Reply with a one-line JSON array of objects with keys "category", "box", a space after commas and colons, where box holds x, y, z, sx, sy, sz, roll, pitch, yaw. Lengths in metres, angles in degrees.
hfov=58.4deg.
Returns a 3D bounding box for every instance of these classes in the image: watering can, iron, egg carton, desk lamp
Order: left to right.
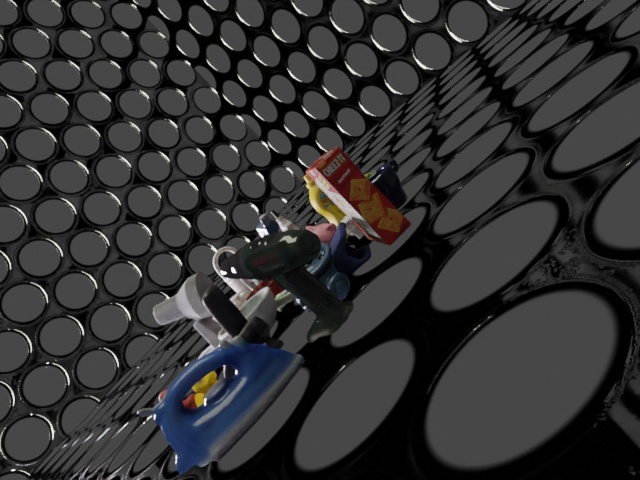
[{"category": "desk lamp", "box": [-0.332, 0.219, 1.551, 0.203, 0.213, 0.118, -41, 10, 16]}, {"category": "iron", "box": [-0.161, 0.242, 0.933, 0.258, 0.141, 0.118, -46, 9, -11]}, {"category": "egg carton", "box": [-0.250, 0.212, 1.683, 0.150, 0.069, 0.107, -37, 11, 35]}, {"category": "watering can", "box": [-0.255, 0.105, 1.796, 0.101, 0.194, 0.172, -49, 11, -29]}]

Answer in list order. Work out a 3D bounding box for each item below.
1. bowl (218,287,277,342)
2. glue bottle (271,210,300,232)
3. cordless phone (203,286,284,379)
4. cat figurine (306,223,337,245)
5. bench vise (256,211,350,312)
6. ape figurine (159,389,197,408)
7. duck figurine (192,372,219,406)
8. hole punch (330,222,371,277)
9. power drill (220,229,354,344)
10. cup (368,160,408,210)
[{"category": "bowl", "box": [-0.155, 0.193, 1.343, 0.167, 0.075, 0.167, -42, 9, 9]}, {"category": "glue bottle", "box": [-0.084, -0.025, 1.708, 0.037, 0.173, 0.078, -47, 10, -21]}, {"category": "cordless phone", "box": [-0.175, 0.186, 1.107, 0.094, 0.185, 0.148, -39, 11, 28]}, {"category": "cat figurine", "box": [0.012, 0.005, 1.329, 0.067, 0.118, 0.127, -47, 10, -19]}, {"category": "bench vise", "box": [-0.062, 0.050, 1.125, 0.207, 0.220, 0.122, -33, 14, 48]}, {"category": "ape figurine", "box": [-0.296, 0.348, 1.196, 0.077, 0.092, 0.076, -37, 11, 35]}, {"category": "duck figurine", "box": [-0.225, 0.296, 1.142, 0.104, 0.086, 0.078, -37, 12, 38]}, {"category": "hole punch", "box": [0.042, 0.027, 1.182, 0.101, 0.091, 0.108, -42, 9, 9]}, {"category": "power drill", "box": [-0.052, 0.077, 0.992, 0.229, 0.208, 0.076, -34, 13, 45]}, {"category": "cup", "box": [0.162, -0.122, 1.323, 0.118, 0.095, 0.091, -49, 10, -27]}]
